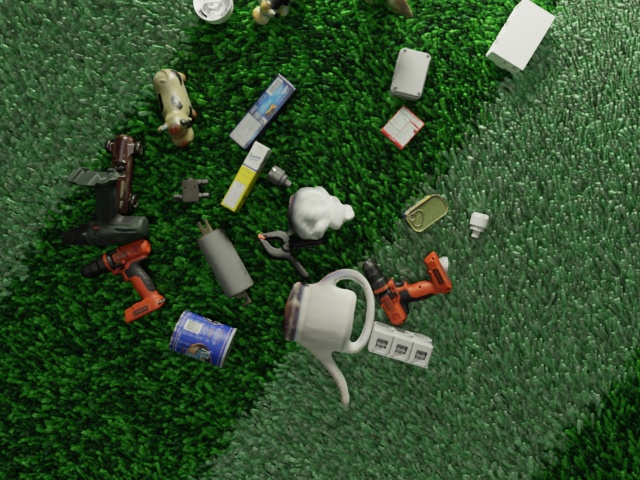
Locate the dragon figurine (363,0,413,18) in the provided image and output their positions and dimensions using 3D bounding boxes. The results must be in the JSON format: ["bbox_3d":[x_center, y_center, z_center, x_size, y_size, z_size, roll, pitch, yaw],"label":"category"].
[{"bbox_3d":[0.123,-0.698,1.188,0.122,0.244,0.409,-21,95,7],"label":"dragon figurine"}]

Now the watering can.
[{"bbox_3d":[0.014,0.237,1.293,0.224,0.104,0.347,11,92,0],"label":"watering can"}]

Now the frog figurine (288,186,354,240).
[{"bbox_3d":[0.004,-0.064,1.273,0.159,0.120,0.140,4,56,6],"label":"frog figurine"}]
